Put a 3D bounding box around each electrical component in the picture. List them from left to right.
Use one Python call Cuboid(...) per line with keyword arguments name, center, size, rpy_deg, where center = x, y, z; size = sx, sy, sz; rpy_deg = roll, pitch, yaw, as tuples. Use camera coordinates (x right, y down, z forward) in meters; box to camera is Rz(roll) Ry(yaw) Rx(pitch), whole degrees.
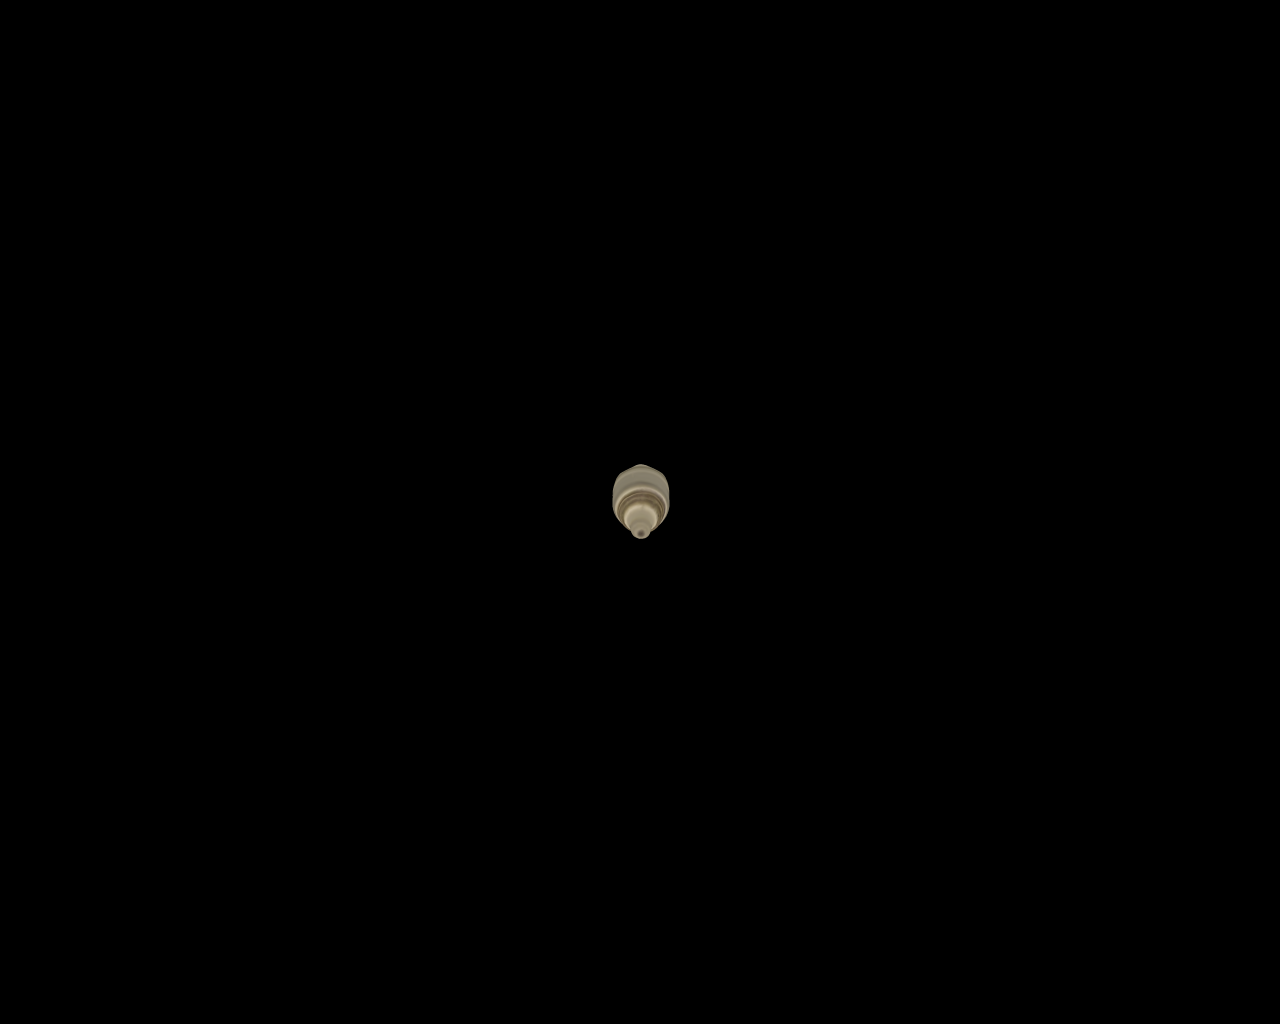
Cuboid(name="electrical component", center=(0.001, -0.003, 0.650), size=(0.035, 0.035, 0.061), rpy_deg=(0, 30, 0))
